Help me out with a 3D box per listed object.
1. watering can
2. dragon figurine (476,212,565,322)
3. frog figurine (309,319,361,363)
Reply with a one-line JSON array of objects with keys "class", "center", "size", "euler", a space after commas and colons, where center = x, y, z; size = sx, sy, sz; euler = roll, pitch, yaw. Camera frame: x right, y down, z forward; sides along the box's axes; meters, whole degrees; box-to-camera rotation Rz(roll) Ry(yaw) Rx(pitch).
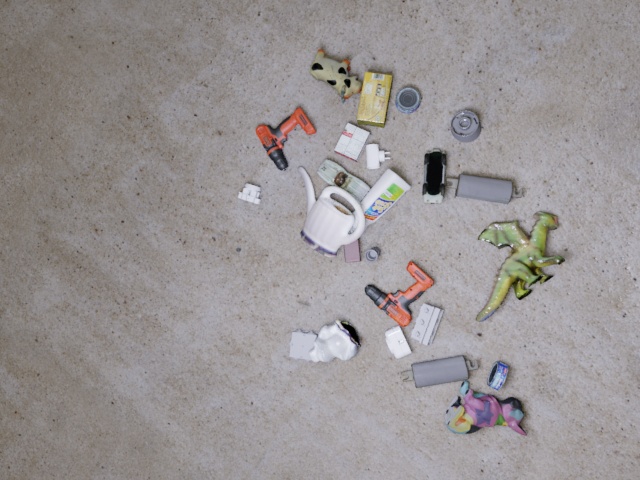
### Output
[{"class": "watering can", "center": [0.005, -0.087, 1.720], "size": [0.352, 0.104, 0.222], "euler": [39, 108, 34]}, {"class": "dragon figurine", "center": [0.608, 0.056, 1.649], "size": [0.410, 0.120, 0.247], "euler": [-34, 65, 2]}, {"class": "frog figurine", "center": [0.046, 0.344, 1.680], "size": [0.137, 0.124, 0.158], "euler": [43, 105, -6]}]
